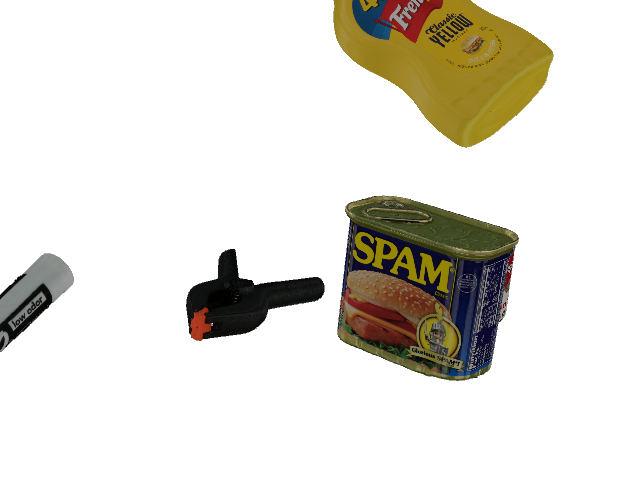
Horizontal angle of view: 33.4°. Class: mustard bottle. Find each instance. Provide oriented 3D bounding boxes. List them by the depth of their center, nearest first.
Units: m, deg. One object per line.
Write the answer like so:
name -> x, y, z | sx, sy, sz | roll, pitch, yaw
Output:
mustard bottle -> 0.067, -0.155, 0.774 | 0.096, 0.192, 0.058 | -40, -23, -20

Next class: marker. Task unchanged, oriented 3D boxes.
marker -> -0.148, 0.048, 0.443 | 0.020, 0.020, 0.121 | 0, 36, 38

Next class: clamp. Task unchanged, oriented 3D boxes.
clamp -> -0.087, 0.052, 1.063 | 0.120, 0.039, 0.171 | 16, 20, 30

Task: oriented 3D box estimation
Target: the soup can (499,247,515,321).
soup can -> 0.186, 0.042, 1.236 | 0.068, 0.102, 0.068 | 0, 38, 0

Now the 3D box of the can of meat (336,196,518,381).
can of meat -> 0.060, 0.028, 0.636 | 0.102, 0.084, 0.057 | 20, 23, 35
